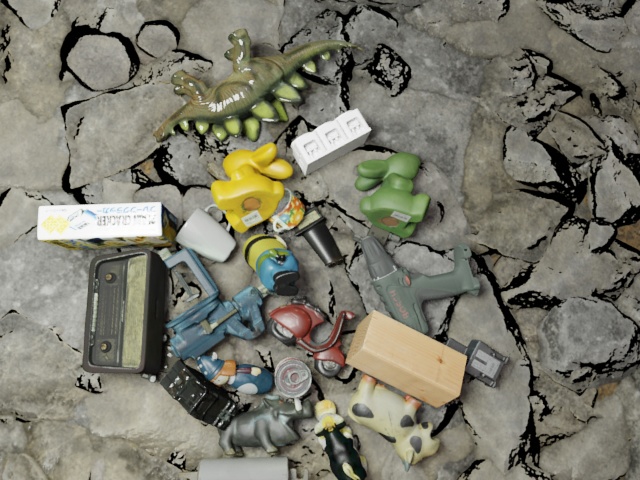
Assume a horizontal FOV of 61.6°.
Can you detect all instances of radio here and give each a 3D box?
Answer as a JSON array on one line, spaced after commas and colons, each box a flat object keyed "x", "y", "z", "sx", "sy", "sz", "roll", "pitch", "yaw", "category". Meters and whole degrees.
[{"x": -0.369, "y": 0.137, "z": 1.018, "sx": 0.131, "sy": 0.073, "sz": 0.229, "roll": -5, "pitch": 73, "yaw": 11, "category": "radio"}]

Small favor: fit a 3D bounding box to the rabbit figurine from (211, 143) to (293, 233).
[{"x": -0.143, "y": -0.128, "z": 1.068, "sx": 0.162, "sy": 0.121, "sz": 0.173, "roll": -34, "pitch": 44, "yaw": 8, "category": "rabbit figurine"}]

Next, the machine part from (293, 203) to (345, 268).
[{"x": -0.002, "y": -0.003, "z": 1.117, "sx": 0.084, "sy": 0.039, "sz": 0.139, "roll": -35, "pitch": 84, "yaw": -17, "category": "machine part"}]

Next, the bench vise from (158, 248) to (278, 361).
[{"x": -0.217, "y": 0.106, "z": 1.039, "sx": 0.224, "sy": 0.129, "sz": 0.240, "roll": -34, "pitch": 93, "yaw": -7, "category": "bench vise"}]

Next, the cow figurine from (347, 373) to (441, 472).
[{"x": 0.145, "y": 0.359, "z": 1.049, "sx": 0.195, "sy": 0.085, "sz": 0.127, "roll": 28, "pitch": 84, "yaw": 4, "category": "cow figurine"}]

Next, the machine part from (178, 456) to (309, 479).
[{"x": -0.143, "y": 0.451, "z": 1.014, "sx": 0.243, "sy": 0.079, "sz": 0.079, "roll": 1, "pitch": 81, "yaw": -6, "category": "machine part"}]

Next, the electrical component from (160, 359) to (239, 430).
[{"x": -0.229, "y": 0.282, "z": 1.003, "sx": 0.134, "sy": 0.114, "sz": 0.058, "roll": 30, "pitch": 75, "yaw": 39, "category": "electrical component"}]

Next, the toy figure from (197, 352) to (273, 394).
[{"x": -0.163, "y": 0.255, "z": 1.024, "sx": 0.154, "sy": 0.058, "sz": 0.064, "roll": 23, "pitch": 101, "yaw": -31, "category": "toy figure"}]

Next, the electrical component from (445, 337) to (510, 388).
[{"x": 0.316, "y": 0.241, "z": 1.101, "sx": 0.119, "sy": 0.048, "sz": 0.075, "roll": 34, "pitch": 80, "yaw": -1, "category": "electrical component"}]

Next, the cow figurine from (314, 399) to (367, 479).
[{"x": 0.033, "y": 0.392, "z": 1.029, "sx": 0.068, "sy": 0.098, "sz": 0.167, "roll": -27, "pitch": 85, "yaw": -2, "category": "cow figurine"}]

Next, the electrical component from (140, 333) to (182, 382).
[{"x": -0.310, "y": 0.234, "z": 1.048, "sx": 0.078, "sy": 0.045, "sz": 0.102, "roll": 20, "pitch": 80, "yaw": 0, "category": "electrical component"}]

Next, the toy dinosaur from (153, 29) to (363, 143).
[{"x": -0.140, "y": -0.324, "z": 1.124, "sx": 0.471, "sy": 0.105, "sz": 0.198, "roll": -34, "pitch": 93, "yaw": 0, "category": "toy dinosaur"}]

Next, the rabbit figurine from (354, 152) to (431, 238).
[{"x": 0.151, "y": -0.110, "z": 1.124, "sx": 0.159, "sy": 0.121, "sz": 0.170, "roll": 14, "pitch": 62, "yaw": 4, "category": "rabbit figurine"}]

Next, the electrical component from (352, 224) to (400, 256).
[{"x": 0.118, "y": -0.002, "z": 1.133, "sx": 0.094, "sy": 0.021, "sz": 0.063, "roll": 24, "pitch": 80, "yaw": 0, "category": "electrical component"}]

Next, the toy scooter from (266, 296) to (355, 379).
[{"x": -0.007, "y": 0.173, "z": 1.070, "sx": 0.184, "sy": 0.075, "sz": 0.135, "roll": 38, "pitch": 80, "yaw": -2, "category": "toy scooter"}]

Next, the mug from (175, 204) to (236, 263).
[{"x": -0.218, "y": -0.011, "z": 1.083, "sx": 0.107, "sy": 0.081, "sz": 0.109, "roll": 38, "pitch": 64, "yaw": -9, "category": "mug"}]

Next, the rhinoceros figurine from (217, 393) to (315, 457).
[{"x": -0.103, "y": 0.354, "z": 1.031, "sx": 0.190, "sy": 0.073, "sz": 0.112, "roll": -13, "pitch": 62, "yaw": 4, "category": "rhinoceros figurine"}]

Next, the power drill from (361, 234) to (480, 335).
[{"x": 0.210, "y": 0.071, "z": 1.096, "sx": 0.207, "sy": 0.086, "sz": 0.232, "roll": -18, "pitch": 89, "yaw": -12, "category": "power drill"}]

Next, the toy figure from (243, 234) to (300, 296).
[{"x": -0.093, "y": 0.042, "z": 1.035, "sx": 0.089, "sy": 0.180, "sz": 0.082, "roll": 22, "pitch": 105, "yaw": -26, "category": "toy figure"}]
